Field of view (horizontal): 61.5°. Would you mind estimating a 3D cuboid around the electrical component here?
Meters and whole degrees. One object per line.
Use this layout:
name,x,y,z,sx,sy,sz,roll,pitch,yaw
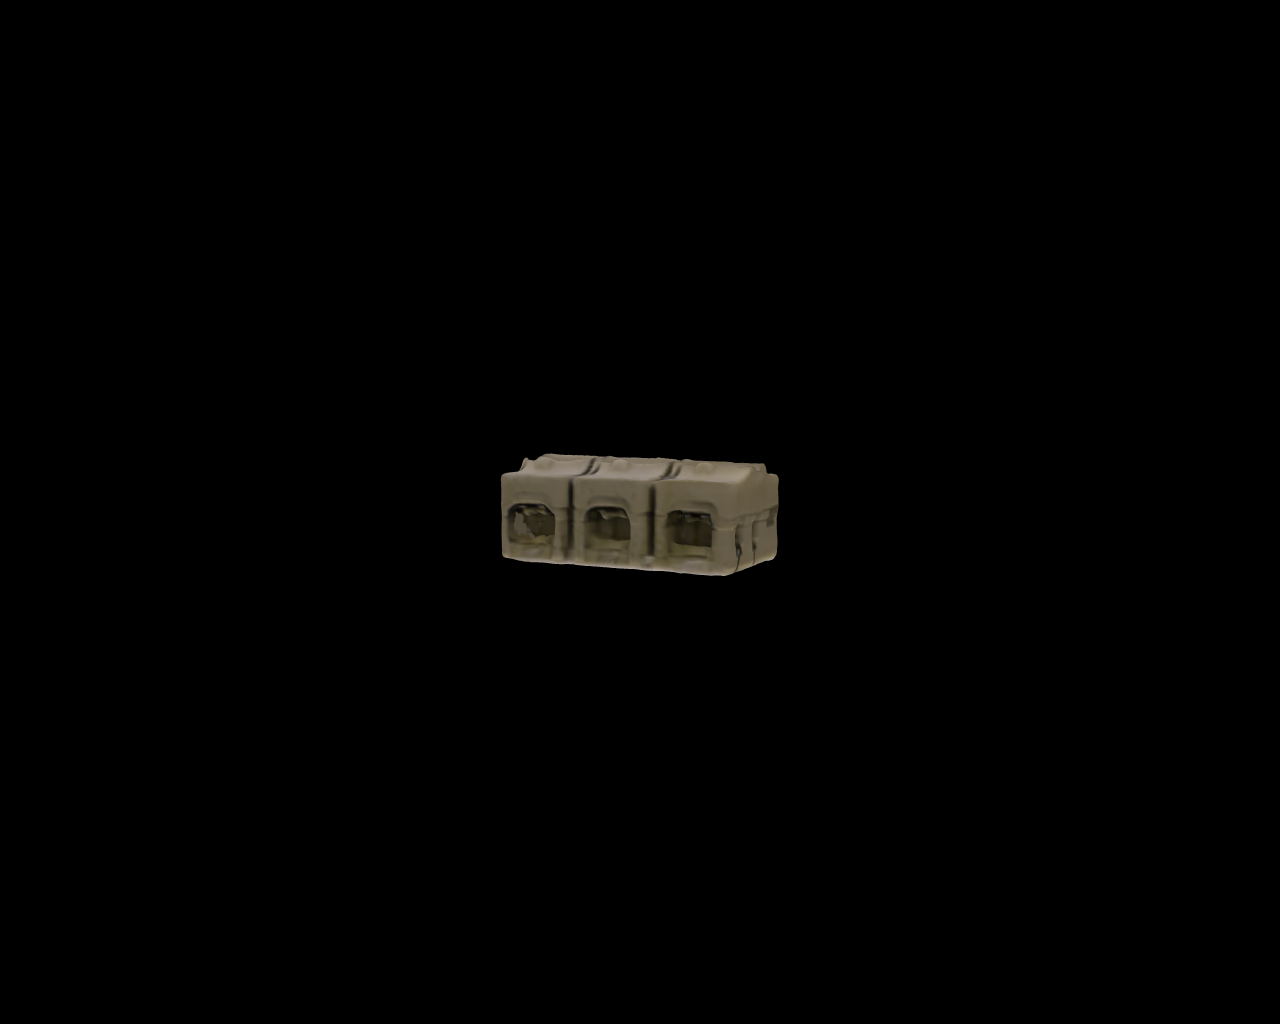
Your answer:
electrical component,0.001,-0.003,0.650,0.150,0.061,0.089,3,8,26
